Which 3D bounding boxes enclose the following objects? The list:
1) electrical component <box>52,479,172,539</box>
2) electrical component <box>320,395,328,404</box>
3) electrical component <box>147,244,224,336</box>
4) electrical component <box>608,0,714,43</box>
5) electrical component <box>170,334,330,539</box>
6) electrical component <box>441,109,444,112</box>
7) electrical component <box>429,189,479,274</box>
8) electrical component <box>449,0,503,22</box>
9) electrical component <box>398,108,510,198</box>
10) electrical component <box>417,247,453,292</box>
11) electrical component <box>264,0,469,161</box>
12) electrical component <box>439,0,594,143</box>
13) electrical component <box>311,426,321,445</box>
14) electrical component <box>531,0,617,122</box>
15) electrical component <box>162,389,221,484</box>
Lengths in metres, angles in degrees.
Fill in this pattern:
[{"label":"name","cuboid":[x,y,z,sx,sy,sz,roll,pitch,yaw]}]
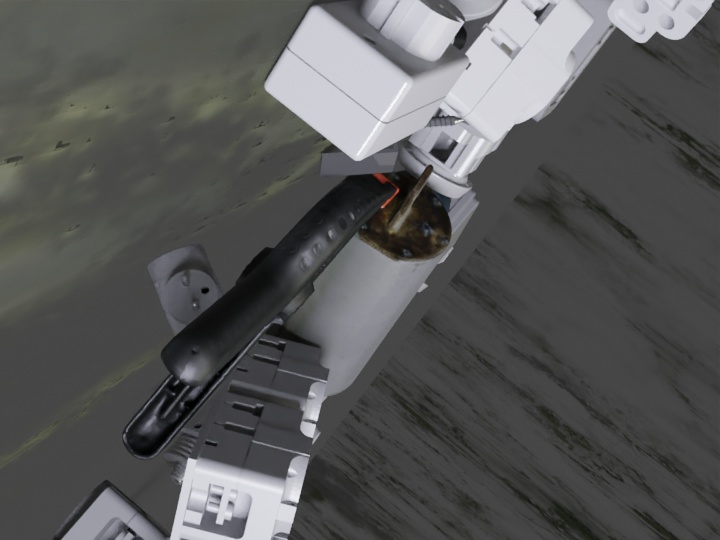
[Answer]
[{"label":"electrical component","cuboid":[-0.182,0.207,0.657,0.150,0.062,0.089,-50,173,-15]},{"label":"electrical component","cuboid":[-0.025,0.069,1.017,0.073,0.052,0.138,-47,172,-35]},{"label":"electrical component","cuboid":[-0.117,0.021,0.755,0.043,0.077,0.079,-22,172,-9]},{"label":"electrical component","cuboid":[0.162,-0.157,0.533,0.057,0.058,0.078,-45,172,-26]},{"label":"electrical component","cuboid":[-0.065,0.122,0.654,0.186,0.060,0.105,-78,-177,-71]},{"label":"electrical component","cuboid":[0.077,-0.126,0.686,0.078,0.040,0.040,-45,171,-45]},{"label":"electrical component","cuboid":[0.044,-0.025,0.956,0.108,0.056,0.108,-49,173,-20]},{"label":"electrical component","cuboid":[0.049,-0.134,0.472,0.035,0.035,0.061,-51,171,-2]},{"label":"electrical component","cuboid":[0.062,-0.087,0.735,0.057,0.058,0.078,-57,172,20]},{"label":"electrical component","cuboid":[0.056,-0.015,1.089,0.057,0.058,0.078,-55,173,4]},{"label":"electrical component","cuboid":[0.015,-0.092,0.417,0.075,0.047,0.083,-54,173,25]},{"label":"electrical component","cuboid":[0.084,-0.122,0.614,0.089,0.056,0.050,-51,-160,3]},{"label":"electrical component","cuboid":[-0.064,0.109,0.859,0.079,0.077,0.043,-48,172,-32]},{"label":"electrical component","cuboid":[0.156,-0.181,0.852,0.113,0.057,0.078,-54,173,24]},{"label":"electrical component","cuboid":[-0.108,0.124,0.786,0.081,0.043,0.043,-47,172,-33]}]
